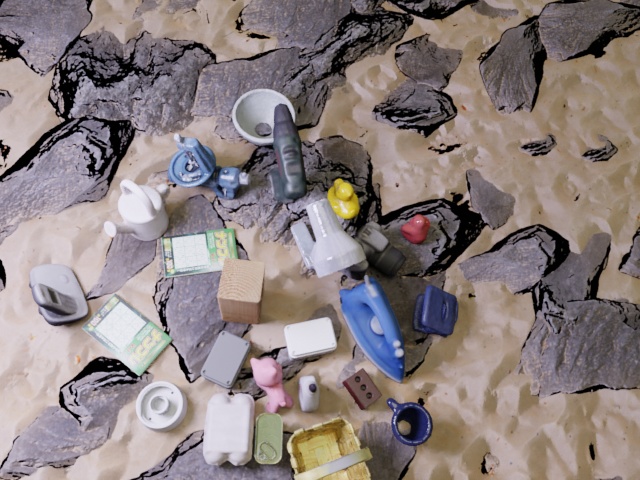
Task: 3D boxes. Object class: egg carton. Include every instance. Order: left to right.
[{"bbox_3d":[-0.197,0.411,1.244,0.107,0.069,0.150,2,68,-6],"label":"egg carton"}]

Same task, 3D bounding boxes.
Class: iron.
[{"bbox_3d":[0.145,0.203,1.329,0.119,0.141,0.258,-23,73,-15],"label":"iron"}]

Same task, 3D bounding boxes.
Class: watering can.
[{"bbox_3d":[-0.422,-0.071,1.340,0.101,0.194,0.173,20,68,2],"label":"watering can"}]

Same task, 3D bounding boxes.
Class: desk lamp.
[{"bbox_3d":[0.012,0.005,1.352,0.118,0.213,0.203,-21,72,-14],"label":"desk lamp"}]

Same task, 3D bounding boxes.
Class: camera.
[{"bbox_3d":[0.136,0.039,1.415,0.136,0.101,0.143,36,69,8],"label":"camera"}]

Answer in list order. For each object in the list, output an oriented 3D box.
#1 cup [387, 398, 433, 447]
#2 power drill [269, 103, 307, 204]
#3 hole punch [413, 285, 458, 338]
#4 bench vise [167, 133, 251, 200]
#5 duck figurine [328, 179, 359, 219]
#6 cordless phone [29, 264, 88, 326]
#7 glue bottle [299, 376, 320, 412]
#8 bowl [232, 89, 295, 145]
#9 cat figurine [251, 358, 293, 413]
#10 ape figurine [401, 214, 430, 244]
[{"bbox_3d":[0.186,0.405,1.279,0.092,0.095,0.117,-42,78,-19],"label":"cup"},{"bbox_3d":[-0.083,-0.191,1.421,0.076,0.208,0.229,-10,70,-10],"label":"power drill"},{"bbox_3d":[0.286,0.172,1.386,0.101,0.091,0.109,13,68,-2],"label":"hole punch"},{"bbox_3d":[-0.274,-0.192,1.391,0.207,0.220,0.121,-4,69,-8],"label":"bench vise"},{"bbox_3d":[0.065,-0.110,1.473,0.077,0.086,0.104,-26,74,-16],"label":"duck figurine"},{"bbox_3d":[-0.590,0.106,1.254,0.094,0.185,0.147,-28,74,-16],"label":"cordless phone"},{"bbox_3d":[-0.022,0.328,1.242,0.037,0.173,0.078,-8,70,-10],"label":"glue bottle"},{"bbox_3d":[-0.150,-0.316,1.534,0.167,0.075,0.167,2,68,-6],"label":"bowl"},{"bbox_3d":[-0.105,0.316,1.267,0.067,0.118,0.127,-24,73,-15],"label":"cat figurine"},{"bbox_3d":[0.248,-0.035,1.462,0.078,0.092,0.076,-2,69,-7],"label":"ape figurine"}]
